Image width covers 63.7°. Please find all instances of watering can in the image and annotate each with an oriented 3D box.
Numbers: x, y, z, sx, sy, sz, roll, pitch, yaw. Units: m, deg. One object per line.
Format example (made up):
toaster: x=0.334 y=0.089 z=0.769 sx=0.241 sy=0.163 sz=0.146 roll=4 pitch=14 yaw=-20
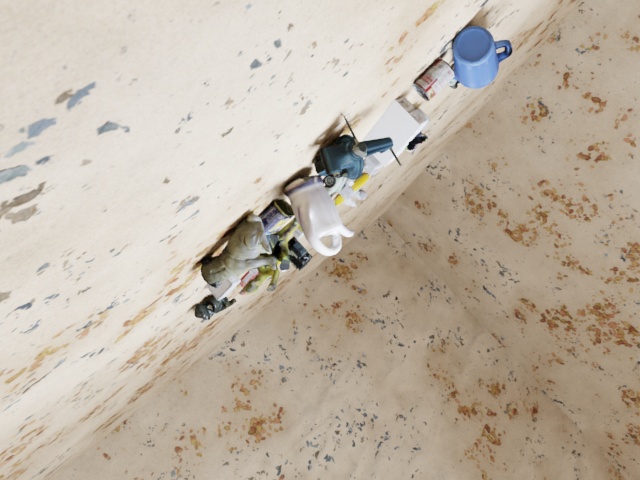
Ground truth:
watering can: x=0.004 y=-0.071 z=1.409 sx=0.103 sy=0.224 sz=0.350 roll=-25 pitch=180 yaw=18

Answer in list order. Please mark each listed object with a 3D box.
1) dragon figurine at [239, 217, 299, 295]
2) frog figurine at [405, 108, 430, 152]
dragon figurine: x=-0.152 y=0.029 z=1.758 sx=0.410 sy=0.122 sz=0.244 roll=-57 pitch=-170 yaw=2
frog figurine: x=0.310 y=-0.395 z=1.741 sx=0.134 sy=0.123 sz=0.163 roll=102 pitch=0 yaw=-63
